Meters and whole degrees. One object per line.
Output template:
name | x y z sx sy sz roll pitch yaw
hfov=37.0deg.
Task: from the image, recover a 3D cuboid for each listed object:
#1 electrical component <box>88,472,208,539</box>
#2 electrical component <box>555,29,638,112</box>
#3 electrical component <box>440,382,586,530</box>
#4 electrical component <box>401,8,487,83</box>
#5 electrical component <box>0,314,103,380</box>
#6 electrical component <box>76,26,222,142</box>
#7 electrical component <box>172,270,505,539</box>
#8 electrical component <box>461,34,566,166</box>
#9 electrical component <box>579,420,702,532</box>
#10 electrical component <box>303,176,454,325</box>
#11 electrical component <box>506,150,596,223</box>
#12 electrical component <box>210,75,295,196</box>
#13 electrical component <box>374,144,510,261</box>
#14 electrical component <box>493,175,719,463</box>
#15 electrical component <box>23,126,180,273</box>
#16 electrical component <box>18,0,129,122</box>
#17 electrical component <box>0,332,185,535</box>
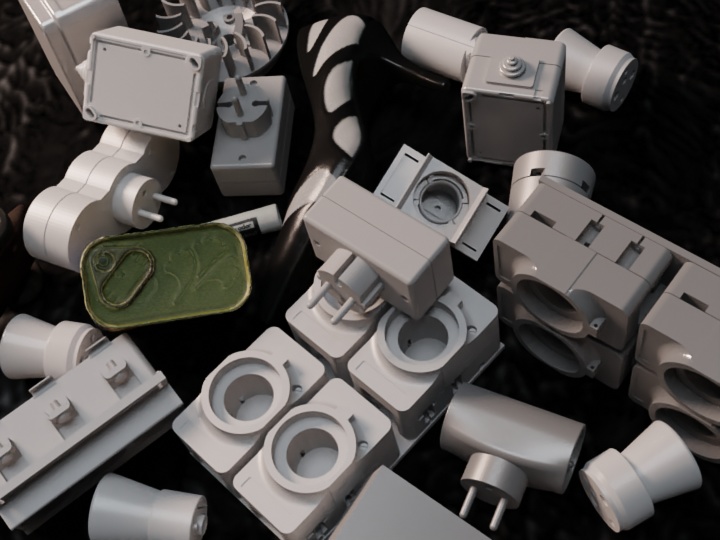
electrical component | -0.126 0.150 0.652 0.065 0.044 0.044 7 61 8
electrical component | 0.165 -0.143 0.773 0.055 0.045 0.045 29 68 23
electrical component | 0.084 0.114 0.635 0.077 0.043 0.079 18 64 19
electrical component | 0.077 -0.162 0.800 0.081 0.043 0.043 25 67 22
electrical component | -0.205 0.055 0.719 0.055 0.045 0.045 8 61 13
electrical component | -0.151 -0.134 0.758 0.096 0.061 0.061 13 19 5
electrical component | -0.011 0.070 0.668 0.105 0.060 0.186 37 72 26
electrical component | 0.107 -0.121 0.739 0.062 0.096 0.061 10 62 15
electrical component | 0.161 0.119 0.619 0.055 0.045 0.045 -29 59 -7
electrical component | 0.000 0.000 0.642 0.083 0.047 0.075 32 70 24
electrical component | 0.126 -0.045 0.717 0.055 0.055 0.047 9 65 14
electrical component | -0.081 -0.108 0.776 0.047 0.075 0.083 -1 60 9
electrical component | 0.053 -0.043 0.715 0.081 0.064 0.042 32 87 3
electrical component | 0.169 0.036 0.631 0.186 0.105 0.060 32 70 25
electrical component | -0.165 -0.051 0.756 0.074 0.052 0.138 17 48 18
electrical component | -0.211 -0.178 0.818 0.057 0.113 0.078 -31 60 -12
electrical component | -0.175 0.098 0.663 0.121 0.078 0.063 -36 79 -14
